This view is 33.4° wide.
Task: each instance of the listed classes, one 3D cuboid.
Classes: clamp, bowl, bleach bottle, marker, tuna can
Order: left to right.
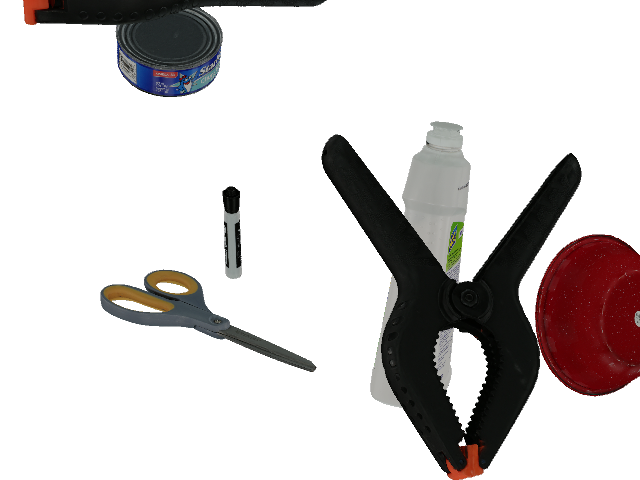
[{"bbox_3d":[-0.091,-0.153,0.617,0.171,0.039,0.120,-9,23,-24],"label":"clamp"},{"bbox_3d":[-0.124,-0.157,0.872,0.086,0.086,0.034,0,-40,-10],"label":"tuna can"},{"bbox_3d":[-0.096,-0.009,1.167,0.020,0.121,0.020,1,40,-1],"label":"marker"},{"bbox_3d":[0.096,0.019,0.947,0.068,0.251,0.102,11,19,14],"label":"bleach bottle"},{"bbox_3d":[0.072,0.032,0.632,0.164,0.210,0.036,10,-18,-8],"label":"clamp"},{"bbox_3d":[0.289,0.074,1.039,0.161,0.162,0.055,0,0,-28],"label":"bowl"}]

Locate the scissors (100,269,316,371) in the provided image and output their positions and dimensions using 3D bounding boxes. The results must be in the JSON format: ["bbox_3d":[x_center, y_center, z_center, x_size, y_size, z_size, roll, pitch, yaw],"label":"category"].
[{"bbox_3d":[-0.086,0.063,0.898,0.202,0.016,0.096,13,25,13],"label":"scissors"}]
